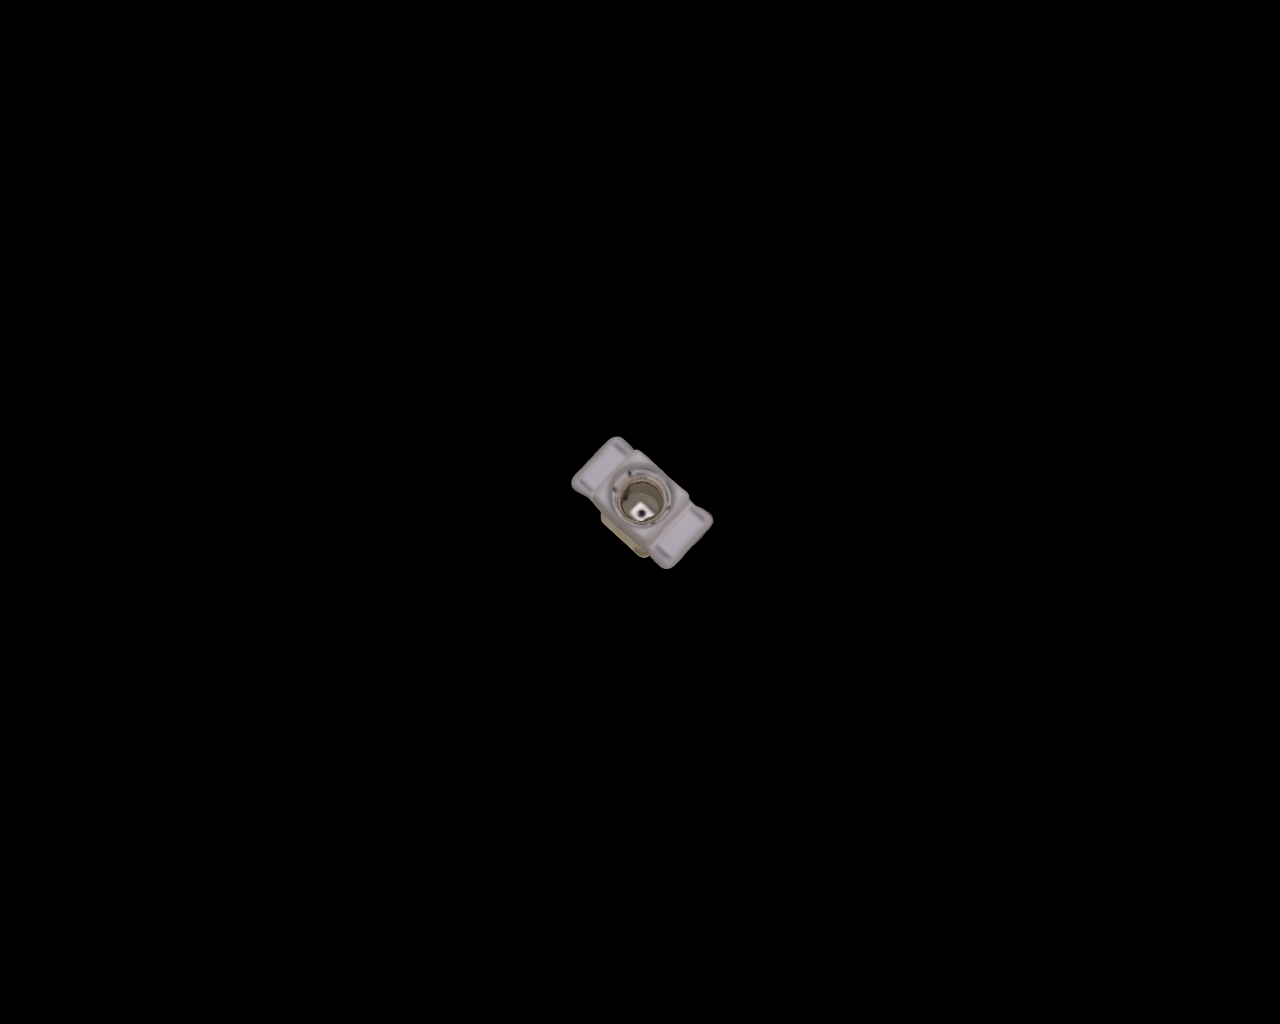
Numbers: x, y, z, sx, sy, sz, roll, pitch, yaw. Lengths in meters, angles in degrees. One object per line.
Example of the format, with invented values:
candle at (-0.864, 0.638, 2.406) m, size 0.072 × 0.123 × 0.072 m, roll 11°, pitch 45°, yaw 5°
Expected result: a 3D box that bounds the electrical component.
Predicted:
electrical component at (0.001, -0.003, 0.650) m, size 0.081 × 0.042 × 0.063 m, roll 43°, pitch -12°, yaw 11°
